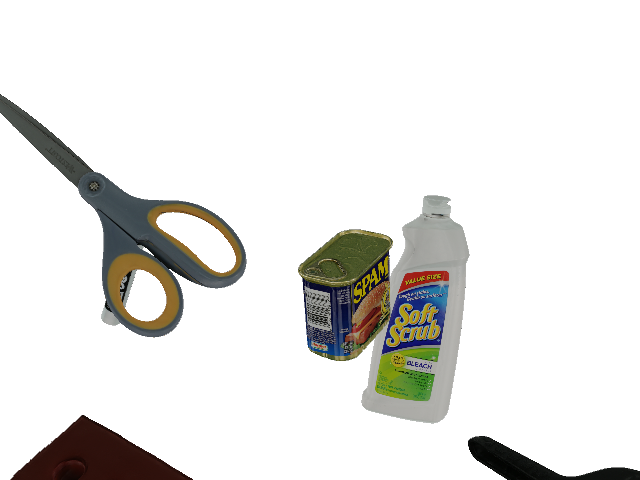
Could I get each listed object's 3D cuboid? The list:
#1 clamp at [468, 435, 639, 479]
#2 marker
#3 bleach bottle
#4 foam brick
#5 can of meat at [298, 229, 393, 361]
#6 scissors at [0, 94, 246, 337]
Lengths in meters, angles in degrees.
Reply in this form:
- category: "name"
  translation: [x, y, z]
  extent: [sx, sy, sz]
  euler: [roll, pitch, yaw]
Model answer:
- category: "clamp"
  translation: [0.202, 0.229, 0.862]
  extent: [0.210, 0.036, 0.164]
  euler: [2, 36, 24]
- category: "marker"
  translation: [-0.175, 0.026, 0.967]
  extent: [0.020, 0.121, 0.020]
  euler: [17, 30, -10]
- category: "bleach bottle"
  translation: [0.109, 0.073, 1.198]
  extent: [0.103, 0.251, 0.068]
  euler: [9, 14, 18]
- category: "foam brick"
  translation: [-0.085, 0.121, 0.445]
  extent: [0.078, 0.051, 0.052]
  euler: [23, 45, 28]
- category: "can of meat"
  translation: [0.025, 0.050, 0.976]
  extent: [0.058, 0.084, 0.101]
  euler: [12, 30, 27]
- category: "scissors"
  translation: [-0.142, -0.012, 0.658]
  extent: [0.202, 0.096, 0.016]
  euler: [26, -16, 9]
